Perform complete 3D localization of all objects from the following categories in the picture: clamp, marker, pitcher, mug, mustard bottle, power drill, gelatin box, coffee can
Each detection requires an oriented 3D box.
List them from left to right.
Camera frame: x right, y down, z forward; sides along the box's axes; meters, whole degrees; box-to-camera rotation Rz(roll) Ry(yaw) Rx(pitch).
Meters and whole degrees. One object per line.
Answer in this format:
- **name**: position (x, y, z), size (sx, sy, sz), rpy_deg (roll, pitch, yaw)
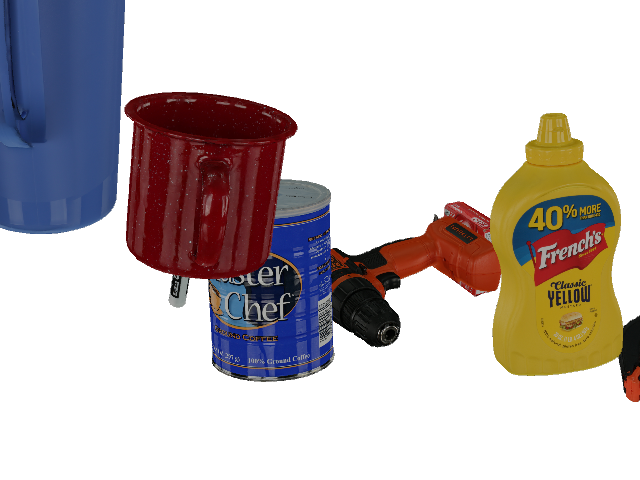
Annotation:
- **pitcher**: position (-0.205, -0.127, 0.764), size (0.148, 0.243, 0.145), rpy_deg (-21, 36, -40)
- **marker**: position (-0.146, 0.025, 1.137), size (0.020, 0.121, 0.020), rpy_deg (9, 43, -8)
- **mug**: position (-0.061, -0.026, 0.576), size (0.093, 0.081, 0.117), rpy_deg (3, 22, -14)
- **coffee can**: position (-0.041, 0.030, 0.865), size (0.103, 0.140, 0.103), rpy_deg (-2, 16, 0)
- **power drill**: position (0.082, 0.037, 1.060), size (0.187, 0.057, 0.185), rpy_deg (-12, 28, -24)
- **gelatin box**: position (0.172, 0.009, 1.241), size (0.030, 0.089, 0.073), rpy_deg (-13, 32, -29)
- **mustard bottle**: position (0.175, 0.001, 0.791), size (0.096, 0.192, 0.058), rpy_deg (-7, 16, -8)
- **clamp**: position (0.314, 0.075, 0.962), size (0.171, 0.039, 0.120), rpy_deg (-33, 37, -25)
